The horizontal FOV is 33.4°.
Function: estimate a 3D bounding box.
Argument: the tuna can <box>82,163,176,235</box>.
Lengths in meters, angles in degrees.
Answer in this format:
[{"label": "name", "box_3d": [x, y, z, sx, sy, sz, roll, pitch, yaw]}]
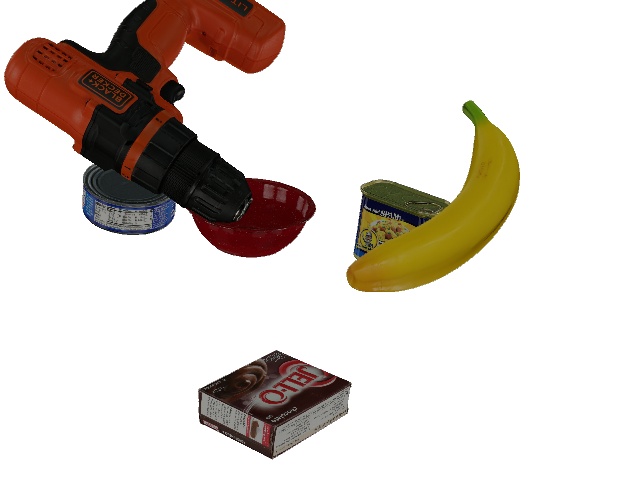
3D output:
[{"label": "tuna can", "box_3d": [-0.173, -0.040, 0.969, 0.086, 0.034, 0.086, 7, 32, -5]}]

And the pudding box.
[{"label": "pudding box", "box_3d": [-0.040, 0.145, 0.958, 0.090, 0.039, 0.113, 18, 27, 33]}]

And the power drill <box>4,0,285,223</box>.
[{"label": "power drill", "box_3d": [-0.097, -0.111, 0.750, 0.184, 0.187, 0.057, 34, -45, 0]}]

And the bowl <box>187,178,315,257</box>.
[{"label": "bowl", "box_3d": [-0.088, -0.023, 1.321, 0.162, 0.055, 0.162, 4, 25, -2]}]

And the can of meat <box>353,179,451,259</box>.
[{"label": "can of meat", "box_3d": [0.089, -0.011, 1.185, 0.102, 0.084, 0.057, 22, 26, 30]}]

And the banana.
[{"label": "banana", "box_3d": [0.090, -0.020, 0.731, 0.070, 0.037, 0.197, 24, 50, 16]}]
